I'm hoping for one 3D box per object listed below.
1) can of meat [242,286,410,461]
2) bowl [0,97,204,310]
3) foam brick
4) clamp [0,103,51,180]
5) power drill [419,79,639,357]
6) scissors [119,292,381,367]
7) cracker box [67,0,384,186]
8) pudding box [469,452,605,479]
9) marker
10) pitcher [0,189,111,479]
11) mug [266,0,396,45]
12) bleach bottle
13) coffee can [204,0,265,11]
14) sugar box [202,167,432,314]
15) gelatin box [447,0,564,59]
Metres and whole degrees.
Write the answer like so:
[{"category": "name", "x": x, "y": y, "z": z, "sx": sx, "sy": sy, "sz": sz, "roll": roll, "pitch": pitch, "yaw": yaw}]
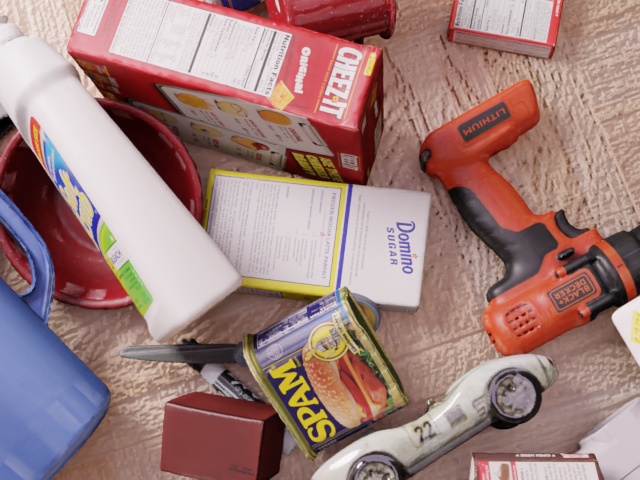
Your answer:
[{"category": "can of meat", "x": 0.006, "y": 0.095, "z": 0.769, "sx": 0.084, "sy": 0.057, "sz": 0.102, "roll": -29, "pitch": 108, "yaw": 6}, {"category": "bowl", "x": -0.168, "y": -0.030, "z": 0.827, "sx": 0.162, "sy": 0.055, "sz": 0.162, "roll": 0, "pitch": 99, "yaw": 1}, {"category": "foam brick", "x": -0.071, "y": 0.146, "z": 0.784, "sx": 0.078, "sy": 0.051, "sz": 0.053, "roll": 8, "pitch": 95, "yaw": 16}, {"category": "clamp", "x": -0.269, "y": -0.046, "z": 0.861, "sx": 0.210, "sy": 0.036, "sz": 0.164, "roll": -34, "pitch": 77, "yaw": -5}, {"category": "power drill", "x": 0.177, "y": -0.026, "z": 0.821, "sx": 0.184, "sy": 0.057, "sz": 0.188, "roll": -29, "pitch": 76, "yaw": -4}, {"category": "scissors", "x": -0.042, "y": 0.070, "z": 0.798, "sx": 0.201, "sy": 0.016, "sz": 0.096, "roll": 15, "pitch": 108, "yaw": -7}, {"category": "cracker box", "x": -0.061, "y": -0.114, "z": 0.801, "sx": 0.214, "sy": 0.164, "sz": 0.072, "roll": 16, "pitch": 79, "yaw": 7}, {"category": "pudding box", "x": 0.148, "y": 0.201, "z": 0.746, "sx": 0.090, "sy": 0.039, "sz": 0.113, "roll": -1, "pitch": 119, "yaw": 2}, {"category": "marker", "x": -0.063, "y": 0.118, "z": 0.819, "sx": 0.121, "sy": 0.020, "sz": 0.020, "roll": 40, "pitch": 81, "yaw": 12}, {"category": "pitcher", "x": -0.262, "y": 0.062, "z": 0.761, "sx": 0.242, "sy": 0.145, "sz": 0.149, "roll": 45, "pitch": 115, "yaw": -10}, {"category": "mug", "x": 0.005, "y": -0.180, "z": 0.816, "sx": 0.081, "sy": 0.117, "sz": 0.093, "roll": -16, "pitch": 49, "yaw": -9}, {"category": "bleach bottle", "x": -0.158, "y": -0.047, "z": 0.756, "sx": 0.068, "sy": 0.103, "sz": 0.251, "roll": -37, "pitch": 90, "yaw": -22}, {"category": "coffee can", "x": -0.041, "y": -0.251, "z": 0.865, "sx": 0.140, "sy": 0.103, "sz": 0.103, "roll": -26, "pitch": 76, "yaw": -4}, {"category": "sugar box", "x": -0.005, "y": 0.001, "z": 0.831, "sx": 0.176, "sy": 0.048, "sz": 0.093, "roll": 8, "pitch": 78, "yaw": 2}, {"category": "gelatin box", "x": 0.154, "y": -0.194, "z": 0.877, "sx": 0.089, "sy": 0.030, "sz": 0.073, "roll": 11, "pitch": 77, "yaw": 7}]
